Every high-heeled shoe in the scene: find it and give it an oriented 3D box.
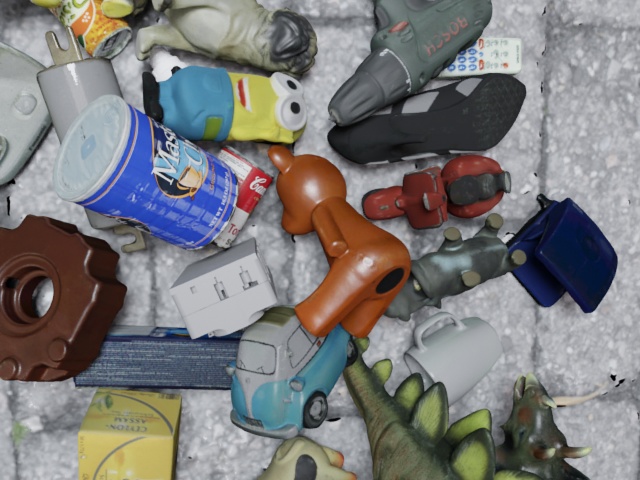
[{"bbox_3d":[0.132,-0.147,0.657,0.249,0.145,0.086,-25,114,-34],"label":"high-heeled shoe"}]

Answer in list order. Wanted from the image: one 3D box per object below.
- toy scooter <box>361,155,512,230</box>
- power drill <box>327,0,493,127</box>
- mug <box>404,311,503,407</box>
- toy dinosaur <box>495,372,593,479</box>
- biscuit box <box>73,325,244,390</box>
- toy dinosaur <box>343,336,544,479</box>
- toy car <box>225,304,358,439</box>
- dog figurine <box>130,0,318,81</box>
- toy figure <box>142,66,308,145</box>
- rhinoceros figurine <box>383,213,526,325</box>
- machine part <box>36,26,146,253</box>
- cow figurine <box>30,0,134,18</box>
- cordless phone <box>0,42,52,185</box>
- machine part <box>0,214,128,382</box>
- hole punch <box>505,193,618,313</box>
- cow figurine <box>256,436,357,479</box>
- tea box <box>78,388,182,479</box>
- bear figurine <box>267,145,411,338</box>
[{"bbox_3d":[0.145,-0.054,0.616,0.184,0.135,0.075,-13,95,-8],"label":"toy scooter"},{"bbox_3d":[0.063,-0.257,0.591,0.232,0.086,0.207,-30,83,-13],"label":"power drill"},{"bbox_3d":[0.165,0.134,0.666,0.107,0.081,0.109,-31,104,-14],"label":"mug"},{"bbox_3d":[0.172,0.352,0.628,0.131,0.192,0.404,37,88,-8],"label":"toy dinosaur"},{"bbox_3d":[-0.172,0.137,0.626,0.203,0.059,0.062,4,94,-8],"label":"biscuit box"},{"bbox_3d":[0.111,0.258,0.567,0.198,0.105,0.472,-44,61,12],"label":"toy dinosaur"},{"bbox_3d":[-0.032,0.122,0.572,0.162,0.109,0.102,-45,127,-41],"label":"toy car"},{"bbox_3d":[-0.102,-0.264,0.596,0.190,0.121,0.172,0,79,-32],"label":"dog figurine"},{"bbox_3d":[-0.098,-0.144,0.580,0.180,0.089,0.082,-5,101,-23],"label":"toy figure"},{"bbox_3d":[0.150,0.036,0.639,0.190,0.112,0.073,-20,74,-22],"label":"rhinoceros figurine"},{"bbox_3d":[-0.235,-0.101,0.576,0.079,0.079,0.243,-16,105,-6],"label":"machine part"},{"bbox_3d":[-0.262,-0.280,0.516,0.167,0.068,0.098,-1,75,-28],"label":"cow figurine"},{"bbox_3d":[-0.343,-0.130,0.516,0.089,0.184,0.146,33,90,-5],"label":"cordless phone"},{"bbox_3d":[-0.298,0.060,0.570,0.179,0.056,0.179,-3,76,13],"label":"machine part"},{"bbox_3d":[0.310,0.019,0.671,0.116,0.092,0.142,-45,96,-6],"label":"hole punch"},{"bbox_3d":[-0.063,0.323,0.646,0.127,0.085,0.195,36,92,-15],"label":"cow figurine"},{"bbox_3d":[-0.211,0.254,0.600,0.098,0.068,0.169,6,115,-8],"label":"tea box"},{"bbox_3d":[0.002,-0.005,0.585,0.196,0.120,0.132,45,107,30],"label":"bear figurine"}]
